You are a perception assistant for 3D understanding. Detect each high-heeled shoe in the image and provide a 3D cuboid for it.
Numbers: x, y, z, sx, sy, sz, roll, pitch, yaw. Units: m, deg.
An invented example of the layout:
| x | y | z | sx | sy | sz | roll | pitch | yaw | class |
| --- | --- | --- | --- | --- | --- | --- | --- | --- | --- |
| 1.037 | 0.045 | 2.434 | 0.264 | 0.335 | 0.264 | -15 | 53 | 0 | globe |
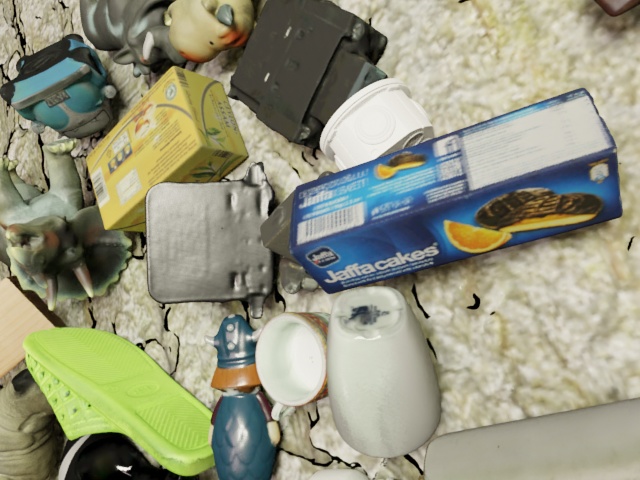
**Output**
| x | y | z | sx | sy | sz | roll | pitch | yaw | class |
| --- | --- | --- | --- | --- | --- | --- | --- | --- | --- |
| -0.201 | 0.227 | 0.556 | 0.249 | 0.086 | 0.145 | 41 | 112 | 41 | high-heeled shoe |

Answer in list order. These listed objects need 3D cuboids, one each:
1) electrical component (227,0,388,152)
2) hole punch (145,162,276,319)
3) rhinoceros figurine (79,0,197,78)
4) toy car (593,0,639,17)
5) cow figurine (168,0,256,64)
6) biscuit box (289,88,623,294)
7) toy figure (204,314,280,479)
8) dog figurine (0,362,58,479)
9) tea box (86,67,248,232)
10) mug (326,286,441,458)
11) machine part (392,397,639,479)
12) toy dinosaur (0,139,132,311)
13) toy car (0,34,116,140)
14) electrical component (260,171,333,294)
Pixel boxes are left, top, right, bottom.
| x | y | z | sx | sy | sz | roll | pitch | yaw | class |
| --- | --- | --- | --- | --- | --- | --- | --- | --- | --- |
| -0.008 | -0.144 | 0.463 | 0.134 | 0.058 | 0.114 | 37 | 111 | 32 | electrical component |
| -0.099 | 0.002 | 0.510 | 0.116 | 0.092 | 0.142 | -1 | 87 | -7 | hole punch |
| -0.207 | -0.241 | 0.603 | 0.191 | 0.073 | 0.112 | 24 | 100 | 34 | rhinoceros figurine |
| 0.239 | -0.204 | 0.290 | 0.202 | 0.053 | 0.089 | -40 | 76 | 24 | toy car |
| -0.088 | -0.263 | 0.513 | 0.127 | 0.085 | 0.194 | 29 | 99 | 32 | cow figurine |
| 0.080 | -0.025 | 0.353 | 0.203 | 0.062 | 0.059 | -17 | 47 | 22 | biscuit box |
| -0.073 | 0.146 | 0.496 | 0.058 | 0.064 | 0.154 | 143 | 125 | -69 | toy figure |
| -0.353 | 0.240 | 0.668 | 0.191 | 0.121 | 0.172 | -24 | 119 | 21 | dog figurine |
| -0.166 | -0.088 | 0.568 | 0.170 | 0.068 | 0.098 | -30 | 72 | 30 | tea box |
| 0.043 | 0.078 | 0.381 | 0.081 | 0.110 | 0.107 | -3 | 129 | 12 | mug |
| 0.153 | 0.142 | 0.320 | 0.243 | 0.079 | 0.079 | -26 | 73 | 32 | machine part |
| -0.369 | -0.013 | 0.685 | 0.405 | 0.131 | 0.192 | -1 | 108 | 49 | toy dinosaur |
| -0.303 | -0.174 | 0.646 | 0.109 | 0.102 | 0.162 | -29 | 37 | -6 | toy car |
| -0.002 | -0.001 | 0.449 | 0.102 | 0.078 | 0.045 | -39 | 42 | 21 | electrical component |
